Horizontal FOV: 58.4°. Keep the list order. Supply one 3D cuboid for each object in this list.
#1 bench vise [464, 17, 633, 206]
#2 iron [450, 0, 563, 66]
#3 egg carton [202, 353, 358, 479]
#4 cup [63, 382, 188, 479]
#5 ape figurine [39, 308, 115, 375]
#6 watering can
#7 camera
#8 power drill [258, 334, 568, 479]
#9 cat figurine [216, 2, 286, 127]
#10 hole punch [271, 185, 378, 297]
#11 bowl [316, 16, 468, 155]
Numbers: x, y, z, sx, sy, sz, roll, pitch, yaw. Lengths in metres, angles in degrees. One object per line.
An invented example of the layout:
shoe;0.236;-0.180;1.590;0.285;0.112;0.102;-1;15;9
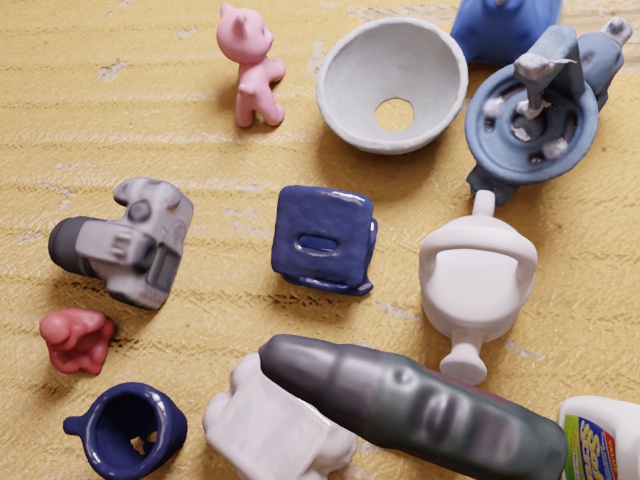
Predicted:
bench vise;0.213;-0.151;0.542;0.121;0.220;0.207;23;78;19
iron;0.220;-0.314;0.636;0.118;0.142;0.258;13;75;16
egg carton;-0.042;0.189;0.565;0.150;0.069;0.107;33;81;20
cup;-0.187;0.194;0.581;0.117;0.095;0.092;0;72;12
ape figurine;-0.273;0.105;0.630;0.078;0.092;0.076;-35;68;-1
watering can;0.139;0.037;0.509;0.101;0.194;0.173;-14;70;8
camera;-0.235;-0.005;0.654;0.136;0.101;0.143;10;74;15
power drill;0.076;0.143;0.480;0.229;0.209;0.076;16;76;17
cat figurine;-0.087;-0.216;0.683;0.067;0.118;0.128;-6;71;11
hole punch;0.006;0.002;0.605;0.108;0.091;0.101;9;74;15
bowl;0.082;-0.162;0.652;0.167;0.075;0.167;-4;71;11
